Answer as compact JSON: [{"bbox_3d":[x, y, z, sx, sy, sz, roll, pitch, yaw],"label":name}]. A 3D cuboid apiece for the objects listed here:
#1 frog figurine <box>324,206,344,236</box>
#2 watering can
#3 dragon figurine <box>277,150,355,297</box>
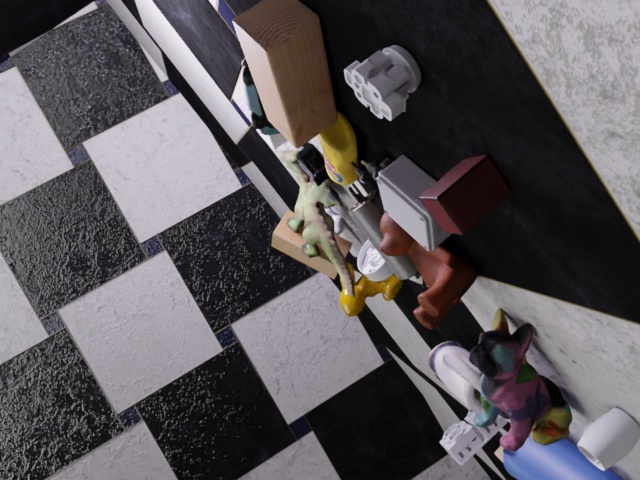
[{"bbox_3d":[0.011,-0.061,1.525,0.158,0.125,0.136,-20,103,44],"label":"frog figurine"},{"bbox_3d":[0.384,0.356,1.197,0.343,0.104,0.226,43,177,-24],"label":"watering can"},{"bbox_3d":[0.004,-0.066,1.312,0.416,0.123,0.238,56,161,21],"label":"dragon figurine"}]
